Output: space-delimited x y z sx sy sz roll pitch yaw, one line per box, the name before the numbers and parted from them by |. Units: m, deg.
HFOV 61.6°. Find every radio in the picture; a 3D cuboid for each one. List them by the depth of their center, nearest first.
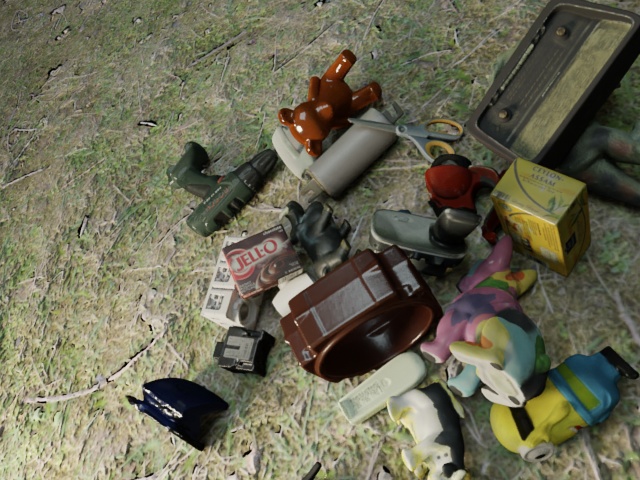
radio | 0.320 -0.211 0.745 0.131 0.073 0.229 41 102 35

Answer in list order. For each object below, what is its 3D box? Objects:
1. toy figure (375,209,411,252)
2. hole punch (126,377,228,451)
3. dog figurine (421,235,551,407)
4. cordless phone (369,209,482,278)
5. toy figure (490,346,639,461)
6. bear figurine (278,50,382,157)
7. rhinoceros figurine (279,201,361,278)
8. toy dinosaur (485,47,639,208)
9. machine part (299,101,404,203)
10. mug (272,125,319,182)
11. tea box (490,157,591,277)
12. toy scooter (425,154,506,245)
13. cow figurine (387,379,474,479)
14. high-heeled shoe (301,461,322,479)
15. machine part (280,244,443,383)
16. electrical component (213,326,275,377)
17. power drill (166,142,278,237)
toy figure | 0.117 0.013 0.874 0.064 0.057 0.154 4 66 27
hole punch | -0.230 0.273 0.885 0.142 0.115 0.092 21 67 35
dog figurine | 0.240 0.094 0.706 0.219 0.108 0.192 -52 18 -25
cordless phone | 0.143 -0.014 0.753 0.147 0.184 0.088 14 78 5
toy figure | 0.296 0.198 0.662 0.180 0.082 0.089 -44 33 9
bear figurine | 0.016 -0.253 1.003 0.132 0.120 0.196 -33 13 36
rhinoceros figurine | -0.002 -0.003 0.944 0.112 0.073 0.190 -43 53 14
toy dinosaur | 0.375 -0.166 0.806 0.192 0.131 0.405 -27 57 27
machine part | 0.061 -0.158 0.989 0.243 0.079 0.079 -43 52 -1
mug | -0.040 -0.173 1.038 0.081 0.109 0.107 -32 65 9
tea box | 0.302 -0.027 0.727 0.098 0.169 0.068 33 83 36
toy scooter | 0.243 -0.062 0.841 0.184 0.075 0.135 10 75 30
cow figurine | 0.158 0.272 0.705 0.098 0.068 0.167 -25 55 7
high-heeled shoe | 0.021 0.406 0.697 0.249 0.086 0.145 30 85 40
machine part | 0.063 0.112 0.757 0.201 0.201 0.087 -34 55 7
electrical component | -0.142 0.188 0.923 0.119 0.047 0.075 5 65 29
power drill | -0.215 -0.130 1.127 0.207 0.086 0.232 36 86 30
